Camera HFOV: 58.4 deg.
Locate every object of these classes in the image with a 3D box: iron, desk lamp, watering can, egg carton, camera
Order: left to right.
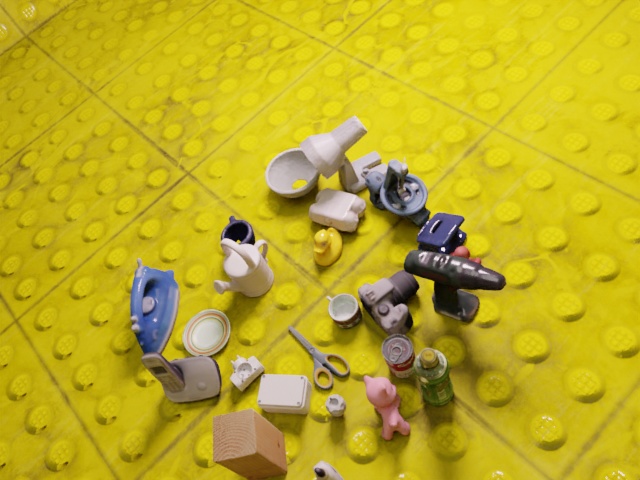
[{"bbox_3d":[-0.454,0.179,1.497,0.118,0.142,0.258,-11,56,10],"label":"iron"},{"bbox_3d":[-0.198,0.067,1.459,0.100,0.194,0.173,6,60,21],"label":"watering can"},{"bbox_3d":[0.046,-0.080,1.558,0.150,0.069,0.107,17,64,25],"label":"egg carton"},{"bbox_3d":[0.067,-0.229,1.559,0.203,0.214,0.117,-28,54,-2],"label":"desk lamp"},{"bbox_3d":[0.176,0.137,1.359,0.137,0.101,0.142,-36,55,-7],"label":"camera"}]

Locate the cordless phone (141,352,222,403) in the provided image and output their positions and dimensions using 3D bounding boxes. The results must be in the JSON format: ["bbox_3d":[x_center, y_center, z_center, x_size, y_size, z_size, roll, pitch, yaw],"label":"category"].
[{"bbox_3d":[-0.324,0.309,1.347,0.147,0.185,0.094,-13,55,8],"label":"cordless phone"}]

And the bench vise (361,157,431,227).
[{"bbox_3d":[0.177,-0.135,1.461,0.206,0.220,0.121,16,64,25],"label":"bench vise"}]

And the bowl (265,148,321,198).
[{"bbox_3d":[-0.070,-0.180,1.654,0.167,0.075,0.167,-8,56,12],"label":"bowl"}]

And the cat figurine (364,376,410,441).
[{"bbox_3d":[0.140,0.350,1.222,0.067,0.118,0.127,-22,55,3],"label":"cat figurine"}]

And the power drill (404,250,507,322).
[{"bbox_3d":[0.303,0.100,1.278,0.228,0.209,0.076,19,65,26],"label":"power drill"}]

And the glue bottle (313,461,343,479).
[{"bbox_3d":[0.016,0.476,1.143,0.037,0.173,0.078,-38,55,-9],"label":"glue bottle"}]

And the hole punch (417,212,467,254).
[{"bbox_3d":[0.299,-0.017,1.426,0.100,0.091,0.109,29,70,30],"label":"hole punch"}]

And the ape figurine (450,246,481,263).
[{"bbox_3d":[0.342,0.048,1.371,0.077,0.092,0.076,34,73,32],"label":"ape figurine"}]

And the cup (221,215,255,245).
[{"bbox_3d":[-0.217,-0.004,1.572,0.091,0.095,0.117,-25,54,0],"label":"cup"}]

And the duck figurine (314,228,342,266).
[{"bbox_3d":[0.014,0.005,1.502,0.077,0.086,0.105,13,63,24],"label":"duck figurine"}]
